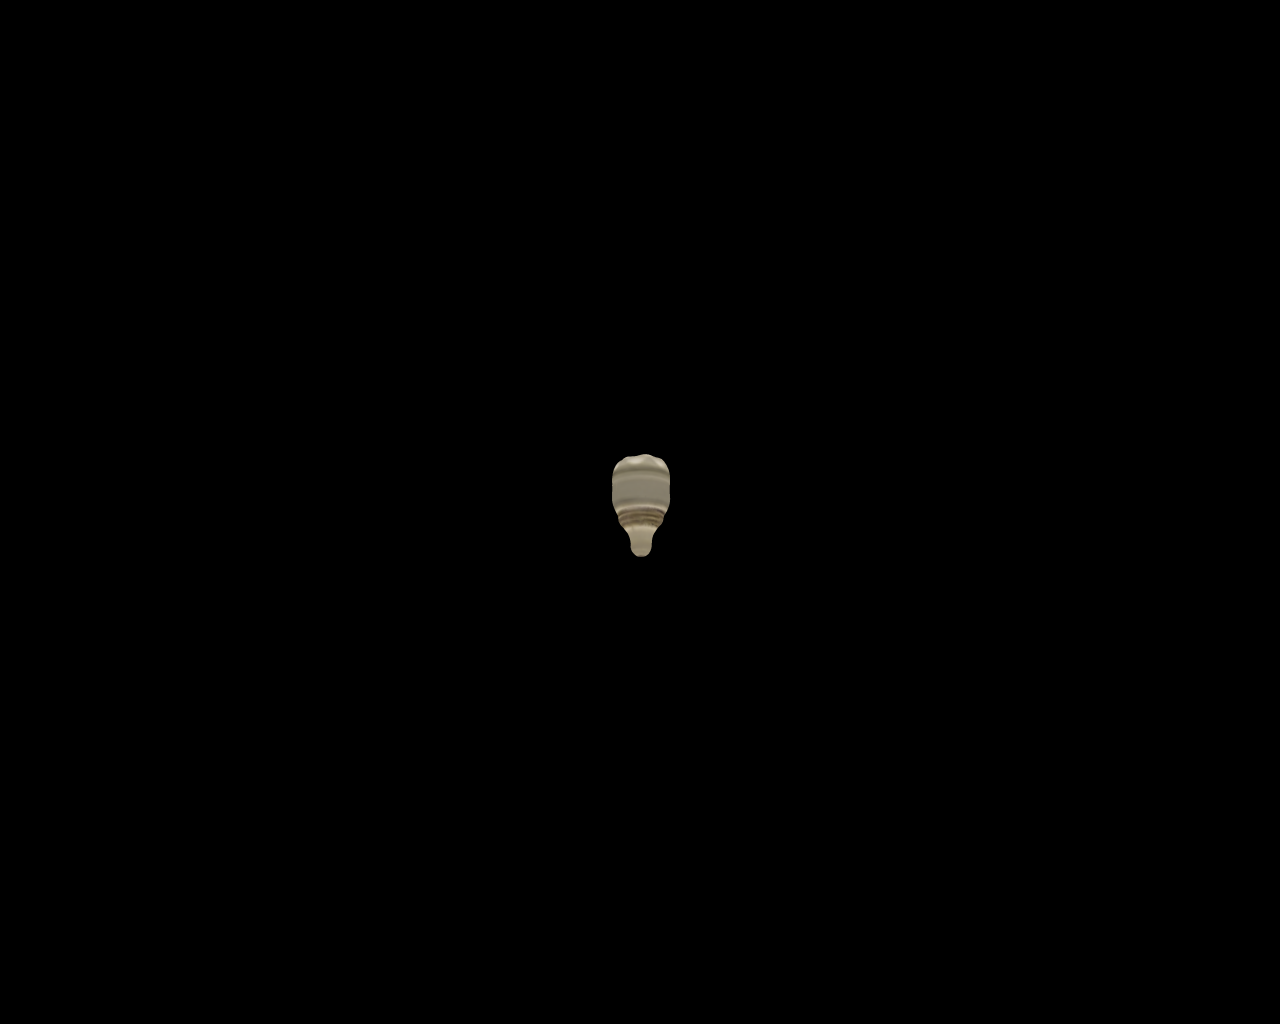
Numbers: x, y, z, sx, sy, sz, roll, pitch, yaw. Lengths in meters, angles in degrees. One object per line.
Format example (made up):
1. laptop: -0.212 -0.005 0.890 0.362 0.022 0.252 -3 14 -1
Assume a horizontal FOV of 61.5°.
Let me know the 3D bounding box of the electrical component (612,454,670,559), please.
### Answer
1. electrical component: 0.001 -0.003 0.650 0.035 0.061 0.035 0 -14 0
